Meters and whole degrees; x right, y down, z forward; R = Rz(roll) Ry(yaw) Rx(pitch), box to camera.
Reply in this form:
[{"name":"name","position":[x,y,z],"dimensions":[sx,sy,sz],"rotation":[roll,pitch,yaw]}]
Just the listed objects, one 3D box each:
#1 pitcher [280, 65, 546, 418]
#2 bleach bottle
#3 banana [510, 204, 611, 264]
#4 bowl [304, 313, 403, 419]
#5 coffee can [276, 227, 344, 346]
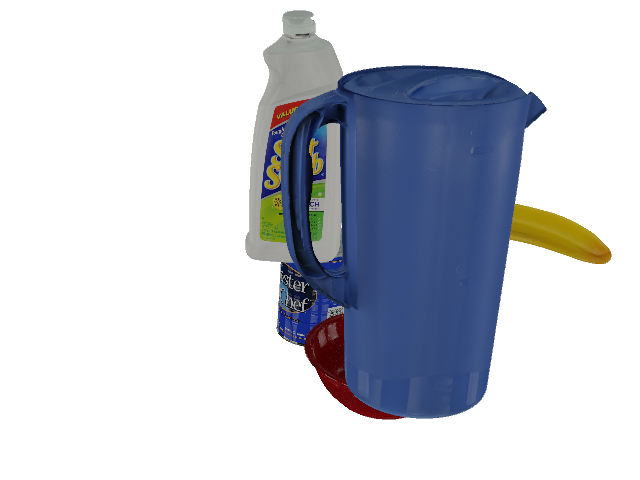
[{"name":"pitcher","position":[0.064,0.000,0.766],"dimensions":[0.149,0.243,0.144],"rotation":[12,22,26]},{"name":"bleach bottle","position":[-0.028,-0.102,1.061],"dimensions":[0.102,0.251,0.068],"rotation":[3,27,6]},{"name":"banana","position":[0.203,-0.010,1.101],"dimensions":[0.198,0.037,0.069],"rotation":[10,37,21]},{"name":"bowl","position":[0.063,0.131,1.065],"dimensions":[0.162,0.055,0.162],"rotation":[3,25,-1]},{"name":"coffee can","position":[-0.006,0.060,1.456],"dimensions":[0.103,0.140,0.103],"rotation":[3,23,-2]}]
